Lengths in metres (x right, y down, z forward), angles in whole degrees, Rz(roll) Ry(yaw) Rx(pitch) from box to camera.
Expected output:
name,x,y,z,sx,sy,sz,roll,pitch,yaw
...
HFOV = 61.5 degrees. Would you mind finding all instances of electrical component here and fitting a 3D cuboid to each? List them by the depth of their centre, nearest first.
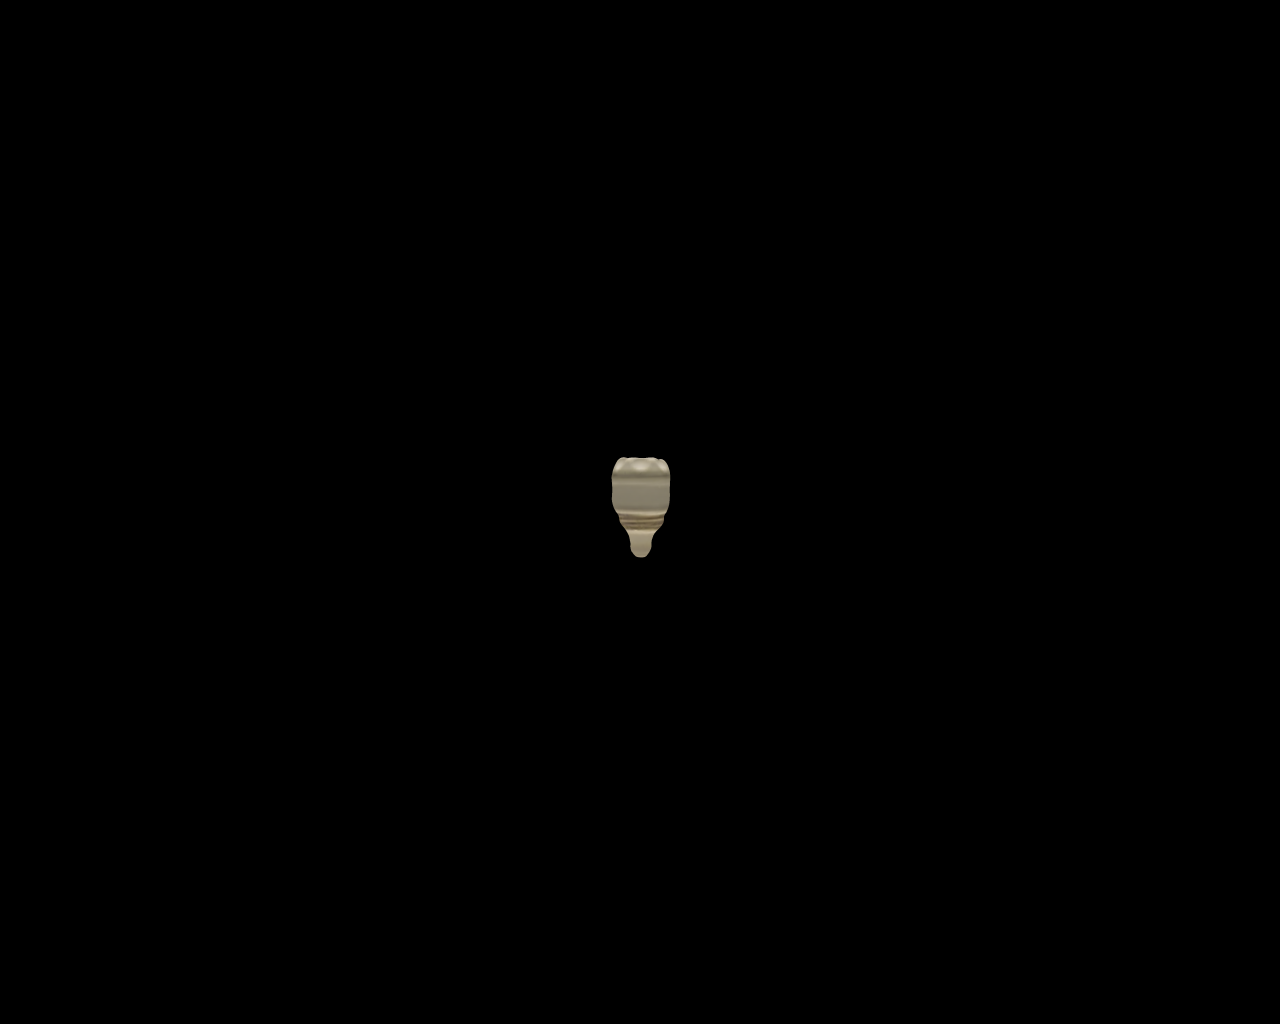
name,x,y,z,sx,sy,sz,roll,pitch,yaw
electrical component,0.001,-0.003,0.650,0.035,0.061,0.035,0,2,0
